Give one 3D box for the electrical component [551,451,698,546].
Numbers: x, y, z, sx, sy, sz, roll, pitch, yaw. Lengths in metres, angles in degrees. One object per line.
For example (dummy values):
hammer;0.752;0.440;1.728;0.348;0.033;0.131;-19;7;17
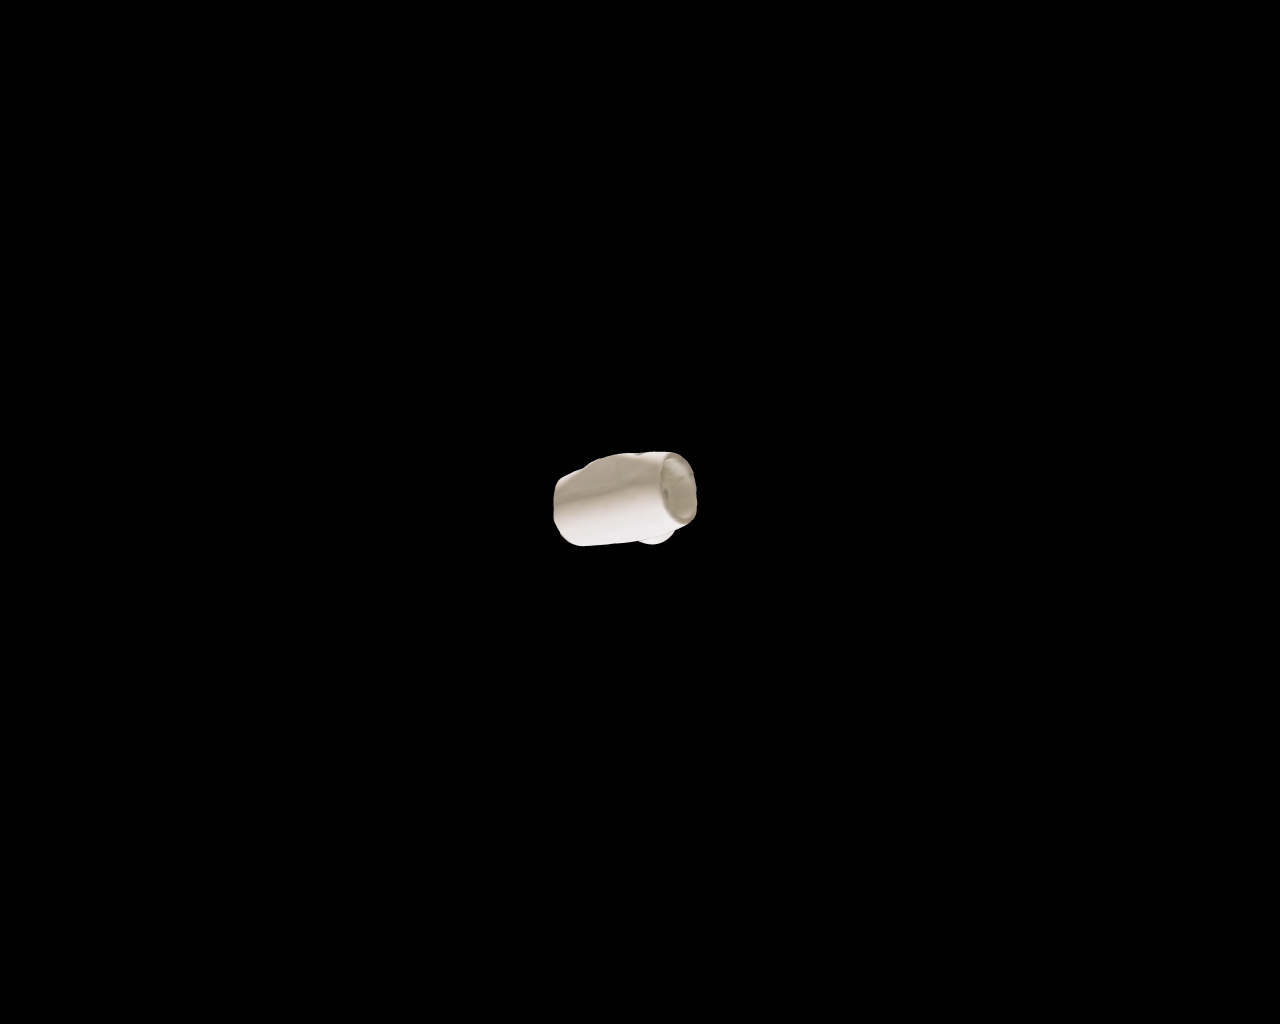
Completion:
electrical component;0.001;-0.003;0.650;0.077;0.044;0.079;-12;-23;31
